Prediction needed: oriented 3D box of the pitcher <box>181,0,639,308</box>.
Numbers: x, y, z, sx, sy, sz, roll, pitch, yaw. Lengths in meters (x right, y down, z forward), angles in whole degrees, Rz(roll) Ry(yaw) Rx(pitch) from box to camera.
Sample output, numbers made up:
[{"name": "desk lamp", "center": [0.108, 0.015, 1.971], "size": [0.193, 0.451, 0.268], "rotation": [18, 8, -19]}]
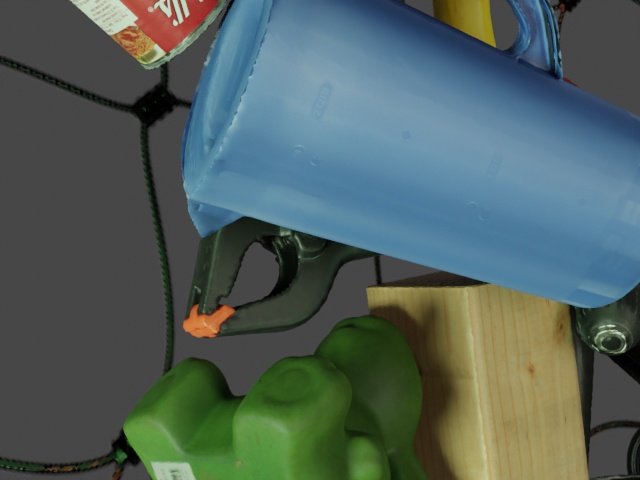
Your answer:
[{"name": "pitcher", "center": [0.061, -0.057, 0.545], "size": [0.242, 0.149, 0.145], "rotation": [18, 61, -17]}]

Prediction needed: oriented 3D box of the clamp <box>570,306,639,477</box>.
[{"name": "clamp", "center": [0.193, 0.056, 0.765], "size": [0.164, 0.036, 0.210], "rotation": [-22, 100, -45]}]

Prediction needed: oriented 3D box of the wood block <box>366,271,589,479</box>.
[{"name": "wood block", "center": [0.099, 0.124, 0.651], "size": [0.090, 0.091, 0.206], "rotation": [-9, 94, -39]}]

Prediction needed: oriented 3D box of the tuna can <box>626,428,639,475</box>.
[{"name": "tuna can", "center": [0.271, 0.170, 0.791], "size": [0.033, 0.086, 0.086], "rotation": [-3, 90, -37]}]

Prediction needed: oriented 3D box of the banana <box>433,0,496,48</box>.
[{"name": "banana", "center": [0.101, -0.188, 0.707], "size": [0.069, 0.037, 0.198], "rotation": [5, 85, -56]}]

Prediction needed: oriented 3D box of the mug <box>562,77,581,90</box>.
[{"name": "mug", "center": [0.120, -0.041, 0.682], "size": [0.093, 0.082, 0.117], "rotation": [16, 77, -37]}]

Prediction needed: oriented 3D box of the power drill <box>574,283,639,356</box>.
[{"name": "power drill", "center": [0.220, 0.056, 0.703], "size": [0.187, 0.057, 0.184], "rotation": [57, 32, -26]}]

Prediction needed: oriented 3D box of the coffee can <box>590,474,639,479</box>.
[{"name": "coffee can", "center": [0.227, 0.243, 0.740], "size": [0.102, 0.103, 0.140], "rotation": [-4, 90, -39]}]

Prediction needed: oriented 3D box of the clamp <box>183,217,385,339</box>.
[{"name": "clamp", "center": [-0.004, 0.001, 0.602], "size": [0.120, 0.039, 0.171], "rotation": [40, 66, -9]}]

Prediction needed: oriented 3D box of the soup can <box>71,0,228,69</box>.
[{"name": "soup can", "center": [-0.099, -0.142, 0.519], "size": [0.102, 0.069, 0.068], "rotation": [43, 63, -28]}]
